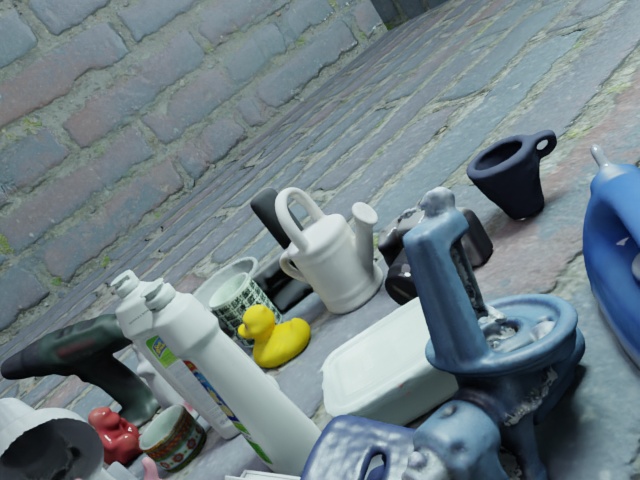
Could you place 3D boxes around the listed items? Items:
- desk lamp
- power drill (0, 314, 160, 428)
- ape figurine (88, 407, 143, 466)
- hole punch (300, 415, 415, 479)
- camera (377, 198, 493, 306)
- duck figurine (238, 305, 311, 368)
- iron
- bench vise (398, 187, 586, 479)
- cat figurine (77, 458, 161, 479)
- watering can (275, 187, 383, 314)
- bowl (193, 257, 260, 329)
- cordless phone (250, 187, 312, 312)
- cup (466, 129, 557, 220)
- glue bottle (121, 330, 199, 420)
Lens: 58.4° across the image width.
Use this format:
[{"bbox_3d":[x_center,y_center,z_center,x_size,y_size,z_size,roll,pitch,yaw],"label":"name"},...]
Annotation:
[{"bbox_3d":[-0.322,0.285,0.705,0.118,0.214,0.202,-47,22,-29],"label":"desk lamp"},{"bbox_3d":[-0.370,0.224,0.936,0.229,0.209,0.075,-33,20,10],"label":"power drill"},{"bbox_3d":[-0.310,0.289,0.861,0.076,0.092,0.077,-35,19,4],"label":"ape figurine"},{"bbox_3d":[0.048,0.200,0.466,0.100,0.091,0.109,-21,24,36],"label":"hole punch"},{"bbox_3d":[0.125,0.017,0.743,0.142,0.101,0.137,-10,32,51],"label":"camera"},{"bbox_3d":[-0.072,0.131,0.836,0.104,0.086,0.077,-25,22,28],"label":"duck figurine"},{"bbox_3d":[0.267,0.022,0.432,0.118,0.142,0.258,-29,21,20],"label":"iron"},{"bbox_3d":[0.119,0.081,0.424,0.121,0.220,0.208,-21,24,36],"label":"bench vise"},{"bbox_3d":[-0.225,0.304,0.644,0.128,0.118,0.067,-42,20,-15],"label":"cat figurine"},{"bbox_3d":[0.008,0.002,0.835,0.172,0.194,0.101,-32,20,11],"label":"watering can"},{"bbox_3d":[-0.164,0.110,1.055,0.167,0.075,0.167,-31,20,13],"label":"bowl"},{"bbox_3d":[-0.080,0.014,0.970,0.148,0.185,0.094,-39,20,-8],"label":"cordless phone"},{"bbox_3d":[0.264,-0.082,0.749,0.117,0.095,0.091,-30,20,17],"label":"cup"},{"bbox_3d":[-0.231,0.189,0.837,0.037,0.173,0.078,-24,23,30],"label":"glue bottle"}]
